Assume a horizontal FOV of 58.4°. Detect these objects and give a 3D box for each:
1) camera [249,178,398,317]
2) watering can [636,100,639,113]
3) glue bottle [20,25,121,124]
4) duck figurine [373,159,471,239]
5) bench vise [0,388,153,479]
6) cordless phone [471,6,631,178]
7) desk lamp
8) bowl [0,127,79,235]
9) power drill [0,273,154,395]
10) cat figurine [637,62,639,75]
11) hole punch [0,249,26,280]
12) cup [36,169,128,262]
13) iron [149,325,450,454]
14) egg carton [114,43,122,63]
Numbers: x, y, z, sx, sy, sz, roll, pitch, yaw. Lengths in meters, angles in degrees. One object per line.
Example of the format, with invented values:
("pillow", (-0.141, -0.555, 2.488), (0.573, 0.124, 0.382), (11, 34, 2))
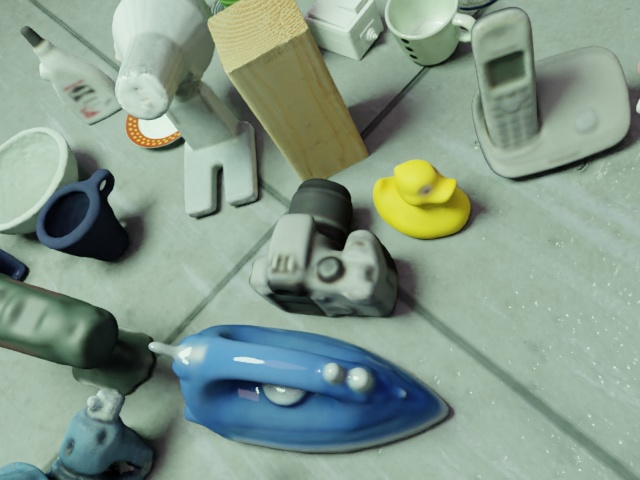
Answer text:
("camera", (0.005, 0.002, 0.596), (0.142, 0.101, 0.137), (1, 65, 22))
("watering can", (0.348, -0.087, 0.451), (0.172, 0.194, 0.101), (0, 64, 22))
("glue bottle", (-0.362, -0.241, 0.824), (0.078, 0.173, 0.037), (-28, 57, 6))
("duck figurine", (0.100, -0.052, 0.596), (0.104, 0.086, 0.077), (15, 71, 27))
("bench vise", (-0.273, 0.225, 0.519), (0.121, 0.220, 0.207), (5, 66, 24))
("cordless phone", (0.215, -0.150, 0.542), (0.147, 0.185, 0.094), (-20, 59, 11))
("desk lamp", (-0.161, -0.170, 0.684), (0.117, 0.214, 0.203), (-16, 59, 13))
("bowl", (-0.404, -0.072, 0.812), (0.167, 0.075, 0.167), (-9, 61, 17))
("power drill", (-0.284, 0.096, 0.597), (0.228, 0.209, 0.076), (7, 67, 24))
("cat figurine", (0.359, -0.220, 0.561), (0.067, 0.118, 0.128), (14, 70, 27))
("hole punch", (-0.474, 0.048, 0.768), (0.108, 0.091, 0.101), (21, 73, 29))
("cup", (-0.283, -0.025, 0.728), (0.091, 0.095, 0.118), (23, 74, 30))
("iron", (-0.022, 0.125, 0.519), (0.257, 0.142, 0.118), (0, 64, 22))
("egg carton", (-0.244, -0.323, 0.882), (0.107, 0.070, 0.150), (22, 74, 29))
